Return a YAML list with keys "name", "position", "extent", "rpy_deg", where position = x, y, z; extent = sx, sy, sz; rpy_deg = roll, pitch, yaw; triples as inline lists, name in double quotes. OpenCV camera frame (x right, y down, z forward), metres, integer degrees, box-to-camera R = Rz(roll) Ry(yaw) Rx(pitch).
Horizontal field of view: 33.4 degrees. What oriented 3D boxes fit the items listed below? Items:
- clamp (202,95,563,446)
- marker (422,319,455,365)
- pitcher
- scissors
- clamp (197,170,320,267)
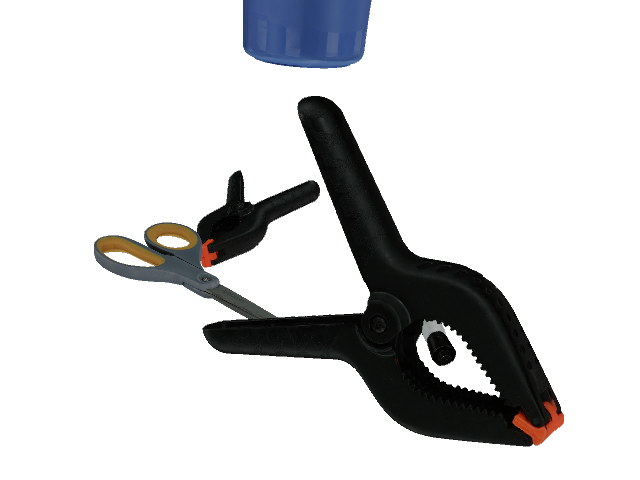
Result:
- name: "clamp"
  position: [0.038, 0.030, 0.562]
  extent: [0.210, 0.165, 0.036]
  rpy_deg: [28, 24, 25]
- name: "marker"
  position: [0.084, 0.061, 0.850]
  extent: [0.020, 0.020, 0.121]
  rpy_deg: [0, 29, -10]
- name: "pitcher"
  position: [0.000, -0.271, 0.899]
  extent: [0.145, 0.243, 0.149]
  rpy_deg: [7, 18, 7]
- name: "scissors"
  position: [-0.087, 0.025, 0.850]
  extent: [0.202, 0.016, 0.096]
  rpy_deg: [17, 30, 22]
- name: "clamp"
  position: [-0.077, -0.027, 1.212]
  extent: [0.120, 0.039, 0.171]
  rpy_deg: [-1, 36, 25]
